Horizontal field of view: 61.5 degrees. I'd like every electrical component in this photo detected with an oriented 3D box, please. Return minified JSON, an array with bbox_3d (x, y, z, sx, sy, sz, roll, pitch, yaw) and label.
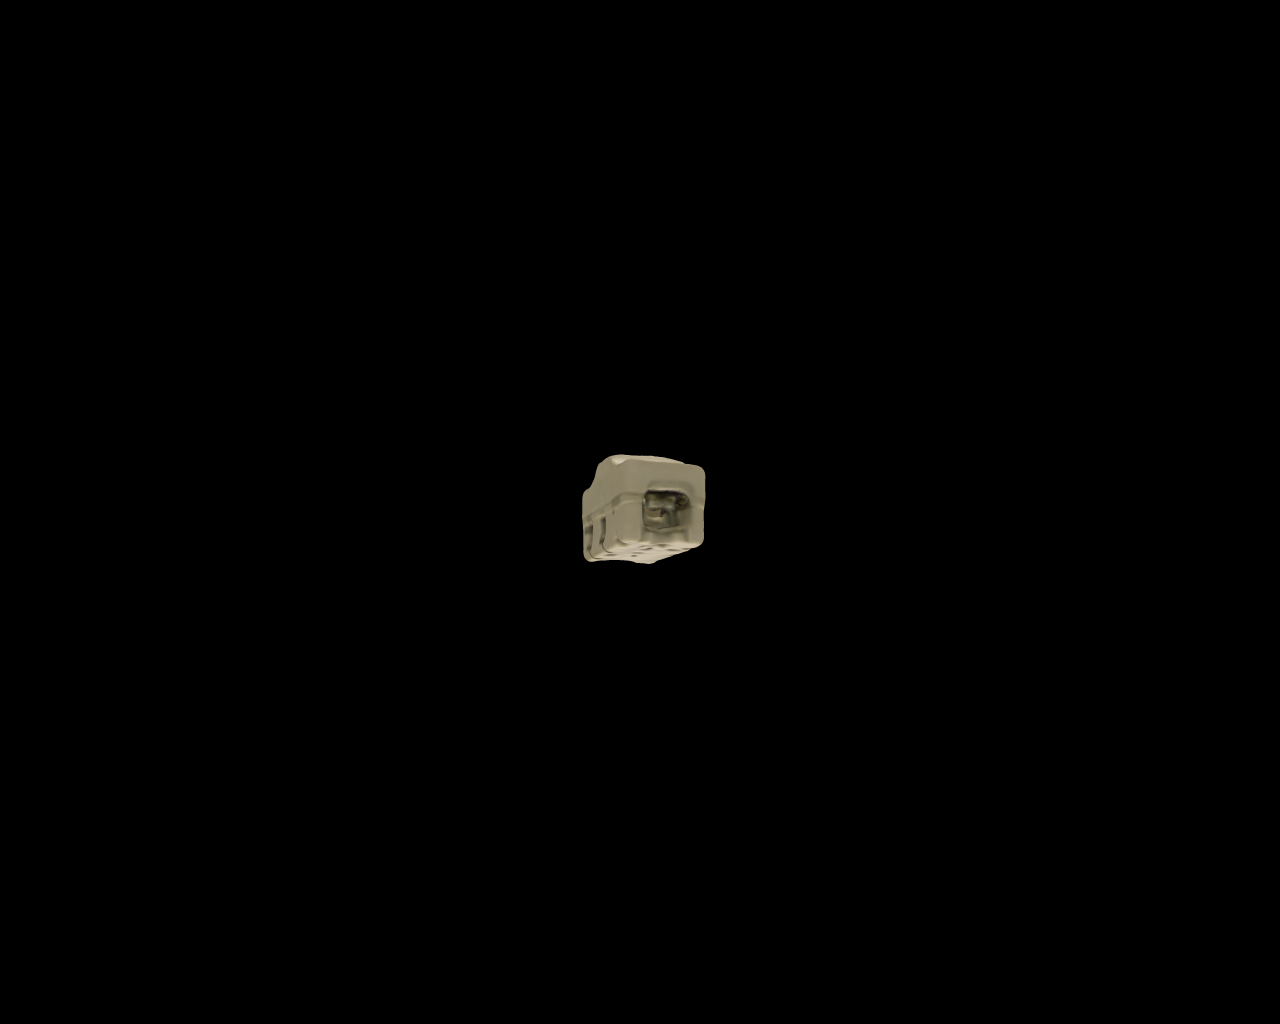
[{"bbox_3d":[0.001,-0.003,0.650,0.050,0.056,0.089,4,-12,-19],"label":"electrical component"}]
